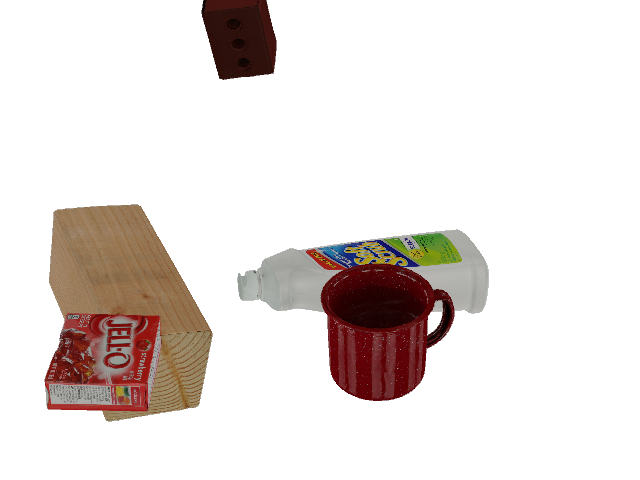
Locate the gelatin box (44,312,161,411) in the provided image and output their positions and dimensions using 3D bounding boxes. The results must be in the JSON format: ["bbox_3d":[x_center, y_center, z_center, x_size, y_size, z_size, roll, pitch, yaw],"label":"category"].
[{"bbox_3d":[-0.159,0.088,0.792,0.073,0.030,0.089,2,30,-1],"label":"gelatin box"}]

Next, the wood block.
[{"bbox_3d":[-0.182,0.060,0.992,0.090,0.091,0.206,-5,36,-28],"label":"wood block"}]

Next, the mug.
[{"bbox_3d":[0.058,0.075,0.890,0.117,0.081,0.093,-16,37,-20],"label":"mug"}]

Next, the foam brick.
[{"bbox_3d":[-0.072,-0.192,0.964,0.053,0.051,0.078,-6,-42,7],"label":"foam brick"}]

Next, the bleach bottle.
[{"bbox_3d":[0.041,0.041,1.116,0.250,0.068,0.102,-5,30,-13],"label":"bleach bottle"}]
